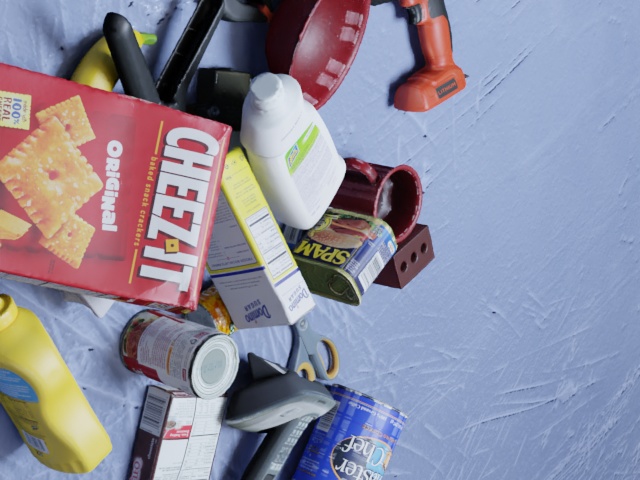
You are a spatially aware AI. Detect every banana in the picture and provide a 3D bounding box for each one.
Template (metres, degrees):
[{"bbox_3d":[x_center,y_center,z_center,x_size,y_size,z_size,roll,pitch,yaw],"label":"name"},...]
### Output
[{"bbox_3d":[-0.202,-0.115,0.952,0.069,0.037,0.197,38,72,-49],"label":"banana"}]

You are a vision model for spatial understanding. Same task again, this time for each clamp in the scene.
[{"bbox_3d":[-0.155,-0.123,0.971,0.164,0.036,0.210,-23,132,-61],"label":"clamp"},{"bbox_3d":[-0.093,-0.276,1.030,0.120,0.039,0.171,-61,146,-2],"label":"clamp"}]

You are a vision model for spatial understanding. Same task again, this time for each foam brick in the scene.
[{"bbox_3d":[0.099,0.017,1.346,0.078,0.051,0.053,-41,130,-35],"label":"foam brick"}]

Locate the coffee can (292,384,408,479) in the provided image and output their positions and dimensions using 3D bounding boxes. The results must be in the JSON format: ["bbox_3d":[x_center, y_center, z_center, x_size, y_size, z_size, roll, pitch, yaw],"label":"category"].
[{"bbox_3d":[0.034,0.260,1.304,0.102,0.103,0.140,38,72,-49],"label":"coffee can"}]

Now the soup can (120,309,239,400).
[{"bbox_3d":[-0.138,0.112,1.049,0.068,0.102,0.068,-19,116,-47],"label":"soup can"}]

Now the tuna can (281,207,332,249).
[{"bbox_3d":[-0.008,0.002,1.226,0.085,0.034,0.086,-19,116,-46],"label":"tuna can"}]

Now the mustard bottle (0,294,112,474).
[{"bbox_3d":[-0.252,0.115,0.917,0.058,0.096,0.191,-44,132,-32],"label":"mustard bottle"}]

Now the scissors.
[{"bbox_3d":[-0.031,0.116,1.249,0.096,0.016,0.201,-56,137,-22],"label":"scissors"}]

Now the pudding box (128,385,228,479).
[{"bbox_3d":[-0.148,0.210,1.120,0.089,0.039,0.113,10,96,-53],"label":"pudding box"}]

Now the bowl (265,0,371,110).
[{"bbox_3d":[-0.010,-0.214,1.113,0.162,0.055,0.162,-51,159,-30],"label":"bowl"}]

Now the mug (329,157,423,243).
[{"bbox_3d":[0.056,-0.055,1.247,0.093,0.082,0.117,-59,139,-19],"label":"mug"}]

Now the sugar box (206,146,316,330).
[{"bbox_3d":[-0.080,0.001,1.049,0.048,0.094,0.176,-38,108,-37],"label":"sugar box"}]

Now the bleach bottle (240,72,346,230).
[{"bbox_3d":[-0.030,-0.099,1.064,0.102,0.068,0.251,-62,164,-16],"label":"bleach bottle"}]

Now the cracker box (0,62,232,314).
[{"bbox_3d":[-0.193,-0.039,0.873,0.213,0.072,0.164,13,81,-21],"label":"cracker box"}]

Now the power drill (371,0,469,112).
[{"bbox_3d":[0.116,-0.252,1.275,0.184,0.057,0.188,-32,125,-41],"label":"power drill"}]

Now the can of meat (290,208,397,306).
[{"bbox_3d":[0.022,0.016,1.157,0.083,0.102,0.057,-51,135,-27],"label":"can of meat"}]
